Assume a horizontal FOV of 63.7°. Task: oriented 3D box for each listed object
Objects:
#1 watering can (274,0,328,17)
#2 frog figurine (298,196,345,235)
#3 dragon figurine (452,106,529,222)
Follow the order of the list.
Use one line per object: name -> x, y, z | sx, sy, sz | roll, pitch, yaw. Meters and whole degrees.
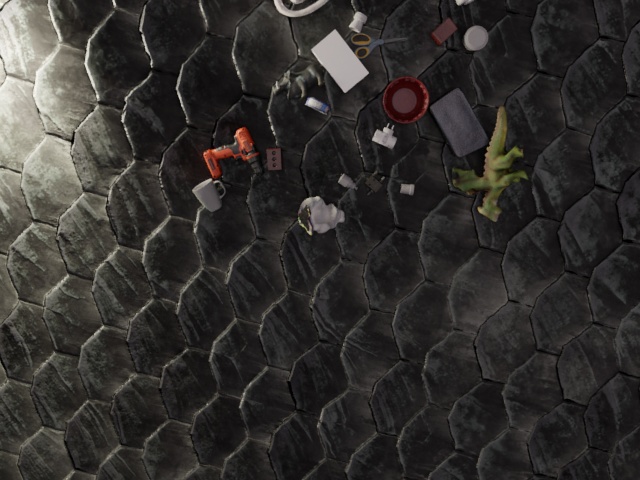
watering can -> -0.020, -0.907, 1.727 | 0.346, 0.105, 0.223 | -34, 97, 7
frog figurine -> 0.006, -0.095, 1.891 | 0.161, 0.122, 0.137 | -17, 93, -32
dragon figurine -> 0.583, -0.248, 1.808 | 0.242, 0.124, 0.404 | -22, 114, 10
